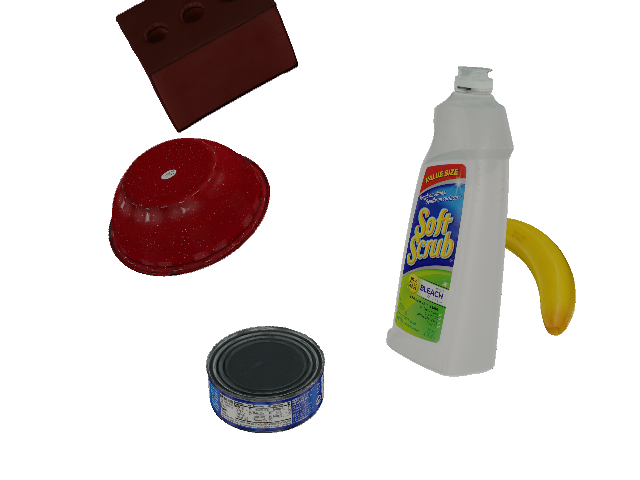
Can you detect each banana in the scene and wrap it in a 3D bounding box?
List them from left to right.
[{"bbox_3d":[0.221,0.027,1.111,0.069,0.037,0.198,-31,38,-2],"label":"banana"}]

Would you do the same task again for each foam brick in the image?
[{"bbox_3d":[-0.061,-0.108,0.578,0.078,0.053,0.051,-30,-31,-2],"label":"foam brick"}]

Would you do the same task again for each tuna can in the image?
[{"bbox_3d":[-0.039,0.101,0.777,0.086,0.034,0.086,-1,31,0],"label":"tuna can"}]

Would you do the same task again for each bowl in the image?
[{"bbox_3d":[-0.131,-0.044,0.991,0.162,0.162,0.055,0,-41,21],"label":"bowl"}]

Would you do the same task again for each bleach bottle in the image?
[{"bbox_3d":[0.112,-0.019,0.896,0.067,0.251,0.103,-4,16,-31],"label":"bleach bottle"}]
